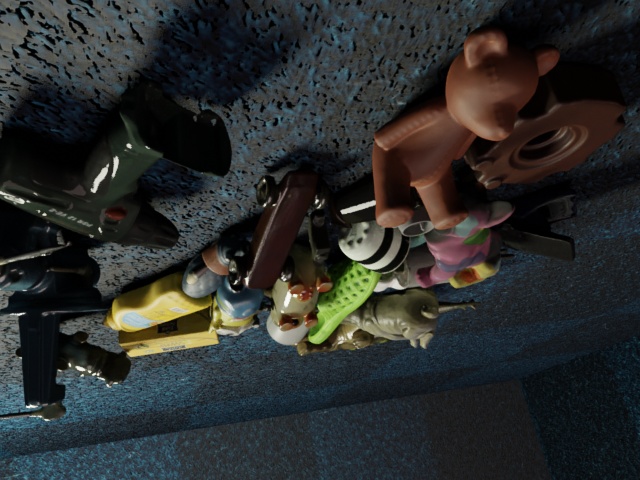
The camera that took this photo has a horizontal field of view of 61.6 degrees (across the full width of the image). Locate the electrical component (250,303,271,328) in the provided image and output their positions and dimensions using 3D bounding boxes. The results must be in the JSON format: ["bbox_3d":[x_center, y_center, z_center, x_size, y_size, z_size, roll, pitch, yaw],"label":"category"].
[{"bbox_3d":[-0.150,0.143,1.038,0.078,0.045,0.102,-23,154,27],"label":"electrical component"}]

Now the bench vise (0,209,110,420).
[{"bbox_3d":[-0.321,0.089,0.622,0.129,0.240,0.223,-2,174,-9],"label":"bench vise"}]

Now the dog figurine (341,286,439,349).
[{"bbox_3d":[0.114,0.132,1.014,0.191,0.121,0.172,10,152,-6],"label":"dog figurine"}]

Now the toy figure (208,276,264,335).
[{"bbox_3d":[-0.138,0.096,0.900,0.082,0.089,0.180,8,143,-11],"label":"toy figure"}]

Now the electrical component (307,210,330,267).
[{"bbox_3d":[-0.002,-0.002,0.759,0.021,0.063,0.094,-6,155,-10],"label":"electrical component"}]

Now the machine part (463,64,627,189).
[{"bbox_3d":[0.254,-0.124,0.617,0.179,0.056,0.179,-11,156,-5],"label":"machine part"}]

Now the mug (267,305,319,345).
[{"bbox_3d":[-0.041,0.148,1.059,0.109,0.081,0.107,3,144,-19],"label":"mug"}]

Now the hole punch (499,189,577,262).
[{"bbox_3d":[0.352,-0.029,0.858,0.116,0.092,0.142,11,170,28],"label":"hole punch"}]

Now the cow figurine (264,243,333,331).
[{"bbox_3d":[-0.047,0.082,0.884,0.085,0.127,0.194,-4,141,-18],"label":"cow figurine"}]

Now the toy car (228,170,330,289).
[{"bbox_3d":[-0.057,-0.013,0.692,0.089,0.053,0.202,0,133,-28],"label":"toy car"}]

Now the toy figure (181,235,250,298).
[{"bbox_3d":[-0.151,0.034,0.782,0.058,0.064,0.154,41,130,-11],"label":"toy figure"}]

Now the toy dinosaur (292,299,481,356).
[{"bbox_3d":[0.107,0.185,1.187,0.472,0.105,0.198,-15,165,30],"label":"toy dinosaur"}]

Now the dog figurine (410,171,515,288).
[{"bbox_3d":[0.219,-0.020,0.774,0.191,0.108,0.219,-1,151,-21],"label":"dog figurine"}]

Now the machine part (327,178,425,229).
[{"bbox_3d":[0.066,-0.053,0.678,0.139,0.084,0.039,-24,180,45],"label":"machine part"}]

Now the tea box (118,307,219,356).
[{"bbox_3d":[-0.277,0.162,0.995,0.170,0.068,0.098,-8,155,-9],"label":"tea box"}]

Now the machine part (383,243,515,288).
[{"bbox_3d":[0.217,0.035,0.927,0.243,0.079,0.079,-7,156,-10],"label":"machine part"}]

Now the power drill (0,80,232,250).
[{"bbox_3d":[-0.185,-0.062,0.542,0.207,0.086,0.232,-19,153,35],"label":"power drill"}]

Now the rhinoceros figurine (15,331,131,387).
[{"bbox_3d":[-0.427,0.202,0.934,0.190,0.073,0.112,18,152,-2],"label":"rhinoceros figurine"}]

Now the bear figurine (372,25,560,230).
[{"bbox_3d":[0.141,-0.103,0.529,0.120,0.132,0.196,2,159,-35],"label":"bear figurine"}]
